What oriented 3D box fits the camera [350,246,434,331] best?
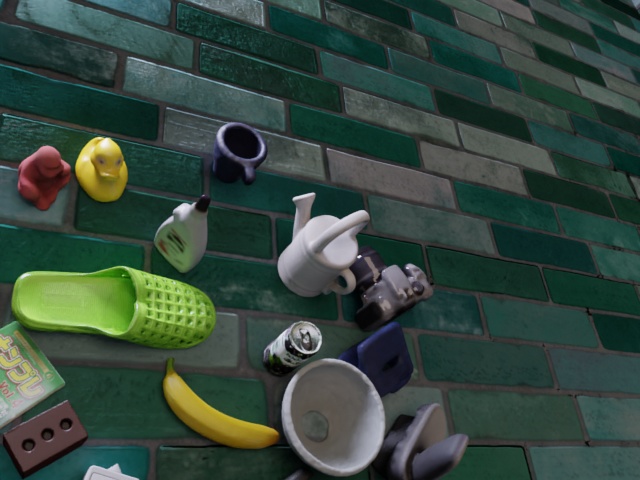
[{"bbox_3d":[0.116,0.071,1.021,0.143,0.100,0.136,-22,73,-38],"label":"camera"}]

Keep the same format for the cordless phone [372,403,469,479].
[{"bbox_3d":[0.175,0.304,0.850,0.094,0.184,0.148,41,49,-2],"label":"cordless phone"}]

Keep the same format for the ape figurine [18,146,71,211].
[{"bbox_3d":[-0.398,-0.100,0.829,0.078,0.092,0.076,-24,75,-39],"label":"ape figurine"}]

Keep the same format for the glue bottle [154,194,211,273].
[{"bbox_3d":[-0.193,-0.018,0.845,0.078,0.173,0.037,43,49,0],"label":"glue bottle"}]

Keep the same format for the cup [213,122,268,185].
[{"bbox_3d":[-0.145,-0.131,0.998,0.092,0.094,0.117,-5,63,-33],"label":"cup"}]

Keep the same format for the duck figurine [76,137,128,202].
[{"bbox_3d":[-0.333,-0.123,0.887,0.078,0.086,0.104,-3,63,-32],"label":"duck figurine"}]

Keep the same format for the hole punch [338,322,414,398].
[{"bbox_3d":[0.103,0.201,0.936,0.109,0.091,0.101,-26,76,-39],"label":"hole punch"}]

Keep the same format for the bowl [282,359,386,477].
[{"bbox_3d":[0.010,0.267,0.849,0.168,0.074,0.167,15,54,-22],"label":"bowl"}]

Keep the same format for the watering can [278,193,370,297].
[{"bbox_3d":[0.007,0.004,0.936,0.173,0.193,0.101,41,49,-1],"label":"watering can"}]
